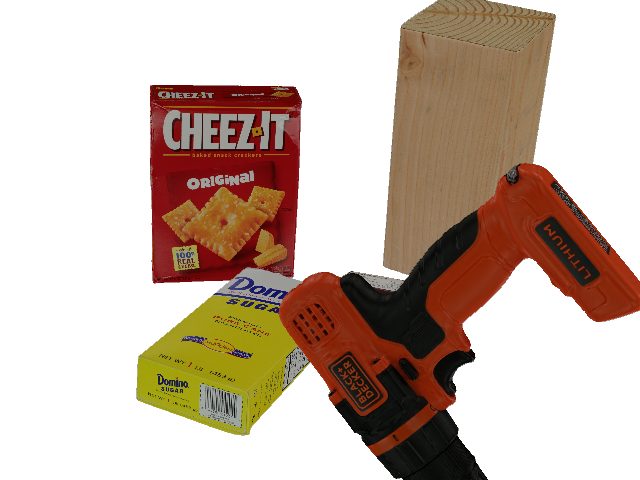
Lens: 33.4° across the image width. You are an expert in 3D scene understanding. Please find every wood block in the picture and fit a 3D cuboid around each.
[{"bbox_3d":[0.112,-0.073,0.828,0.091,0.206,0.090,18,35,24],"label":"wood block"}]

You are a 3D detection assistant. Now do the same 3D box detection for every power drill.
[{"bbox_3d":[0.092,0.060,0.624,0.188,0.184,0.057,-39,-1,17],"label":"power drill"}]

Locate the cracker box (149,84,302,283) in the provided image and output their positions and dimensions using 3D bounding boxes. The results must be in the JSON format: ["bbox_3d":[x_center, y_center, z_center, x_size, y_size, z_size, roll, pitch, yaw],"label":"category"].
[{"bbox_3d":[-0.108,-0.061,1.190,0.164,0.214,0.072,-1,24,-10],"label":"cracker box"}]

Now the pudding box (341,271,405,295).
[{"bbox_3d":[0.069,0.085,1.113,0.114,0.090,0.039,7,24,37],"label":"pudding box"}]

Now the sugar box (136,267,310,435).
[{"bbox_3d":[-0.058,0.080,0.835,0.093,0.048,0.176,16,29,18],"label":"sugar box"}]
